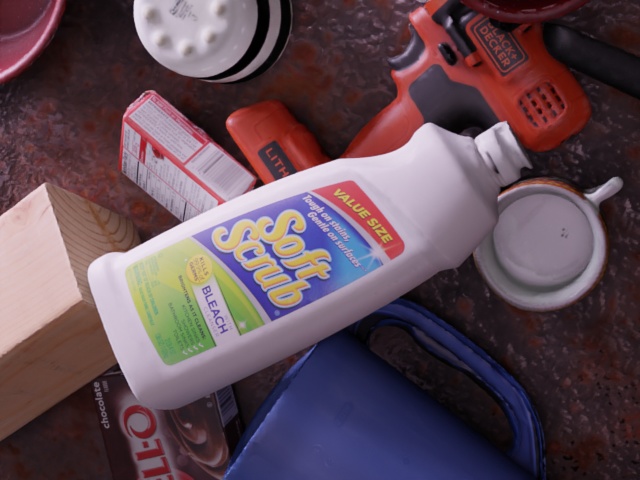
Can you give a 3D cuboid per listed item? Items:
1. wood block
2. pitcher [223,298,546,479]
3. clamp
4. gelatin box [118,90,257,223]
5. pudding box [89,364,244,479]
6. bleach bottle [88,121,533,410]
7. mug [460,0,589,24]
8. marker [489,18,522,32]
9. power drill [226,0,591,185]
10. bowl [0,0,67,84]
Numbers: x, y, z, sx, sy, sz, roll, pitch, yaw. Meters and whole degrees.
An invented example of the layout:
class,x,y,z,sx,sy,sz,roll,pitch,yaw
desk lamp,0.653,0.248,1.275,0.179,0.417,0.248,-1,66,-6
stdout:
class,x,y,z,sx,sy,sz,roll,pitch,yaw
wood block,-0.213,0.065,0.698,0.206,0.090,0.091,-34,61,17
pitcher,0.071,0.159,0.641,0.243,0.144,0.149,34,118,3
clamp,0.218,-0.094,0.589,0.120,0.039,0.171,-44,101,8
gelatin box,-0.085,-0.043,0.670,0.089,0.073,0.030,40,66,7
pudding box,-0.098,0.135,0.719,0.090,0.039,0.113,-10,96,17
bleach bottle,-0.004,0.001,0.596,0.251,0.068,0.102,-29,73,16
mug,0.098,-0.178,0.537,0.093,0.081,0.117,-29,117,29
marker,0.143,-0.146,0.586,0.121,0.020,0.020,-30,91,-15
power drill,0.038,-0.097,0.635,0.188,0.057,0.184,-35,86,18
bowl,-0.223,-0.177,0.692,0.162,0.055,0.162,2,100,15
